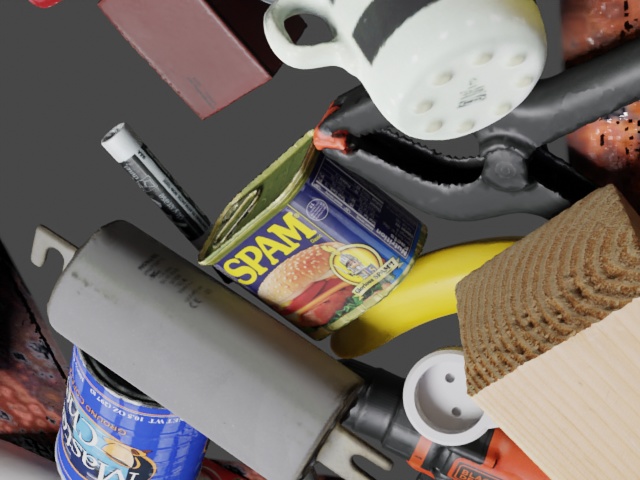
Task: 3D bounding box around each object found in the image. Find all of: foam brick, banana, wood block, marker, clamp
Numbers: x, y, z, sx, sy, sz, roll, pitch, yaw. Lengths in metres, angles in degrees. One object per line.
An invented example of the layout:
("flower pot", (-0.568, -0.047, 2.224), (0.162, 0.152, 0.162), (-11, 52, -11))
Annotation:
("foam brick", (-0.056, -0.108, 0.512), (0.053, 0.051, 0.078), (-24, 117, 38))
("banana", (0.077, 0.032, 0.593), (0.198, 0.037, 0.069), (-12, 125, 32))
("wood block", (0.163, 0.086, 0.495), (0.091, 0.090, 0.206), (-36, 113, 22))
("marker", (-0.083, -0.018, 0.630), (0.020, 0.020, 0.121), (-20, 120, 36))
("clamp", (0.097, -0.051, 0.501), (0.210, 0.036, 0.164), (14, 136, 18))

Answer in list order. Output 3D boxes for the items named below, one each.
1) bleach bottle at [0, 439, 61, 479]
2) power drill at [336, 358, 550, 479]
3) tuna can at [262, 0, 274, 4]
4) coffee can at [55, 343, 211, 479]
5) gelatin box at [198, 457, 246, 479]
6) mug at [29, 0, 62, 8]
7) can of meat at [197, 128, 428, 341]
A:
("bleach bottle", (-0.187, 0.216, 0.804), (0.251, 0.068, 0.102), (2, 128, 48))
("power drill", (0.068, 0.167, 0.708), (0.184, 0.057, 0.188), (23, 137, 8))
("tuna can", (-0.010, -0.146, 0.469), (0.086, 0.033, 0.086), (12, 134, 13))
("coffee can", (-0.115, 0.104, 0.697), (0.103, 0.102, 0.140), (24, 135, 2))
("gelatin box", (-0.073, 0.212, 0.800), (0.089, 0.073, 0.030), (30, 135, -4))
("mug", (-0.116, -0.166, 0.469), (0.117, 0.093, 0.081), (-43, 116, 5))
("can of meat", (-0.004, 0.001, 0.587), (0.084, 0.057, 0.102), (38, 135, -16))
